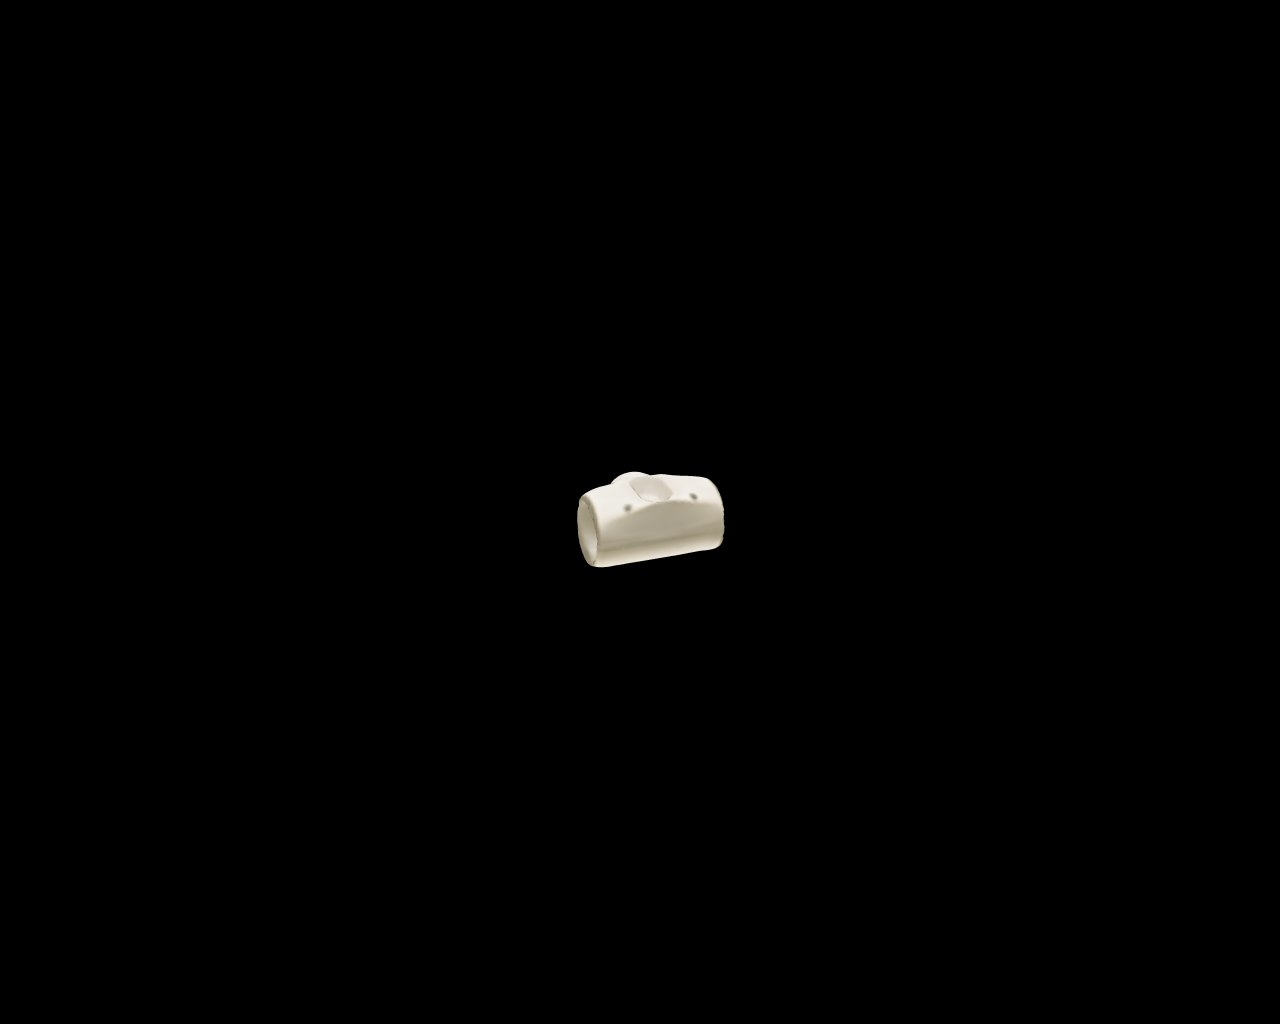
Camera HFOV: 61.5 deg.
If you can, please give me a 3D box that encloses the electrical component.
[{"bbox_3d":[0.001,-0.003,0.650,0.077,0.043,0.079,-8,28,-16],"label":"electrical component"}]
